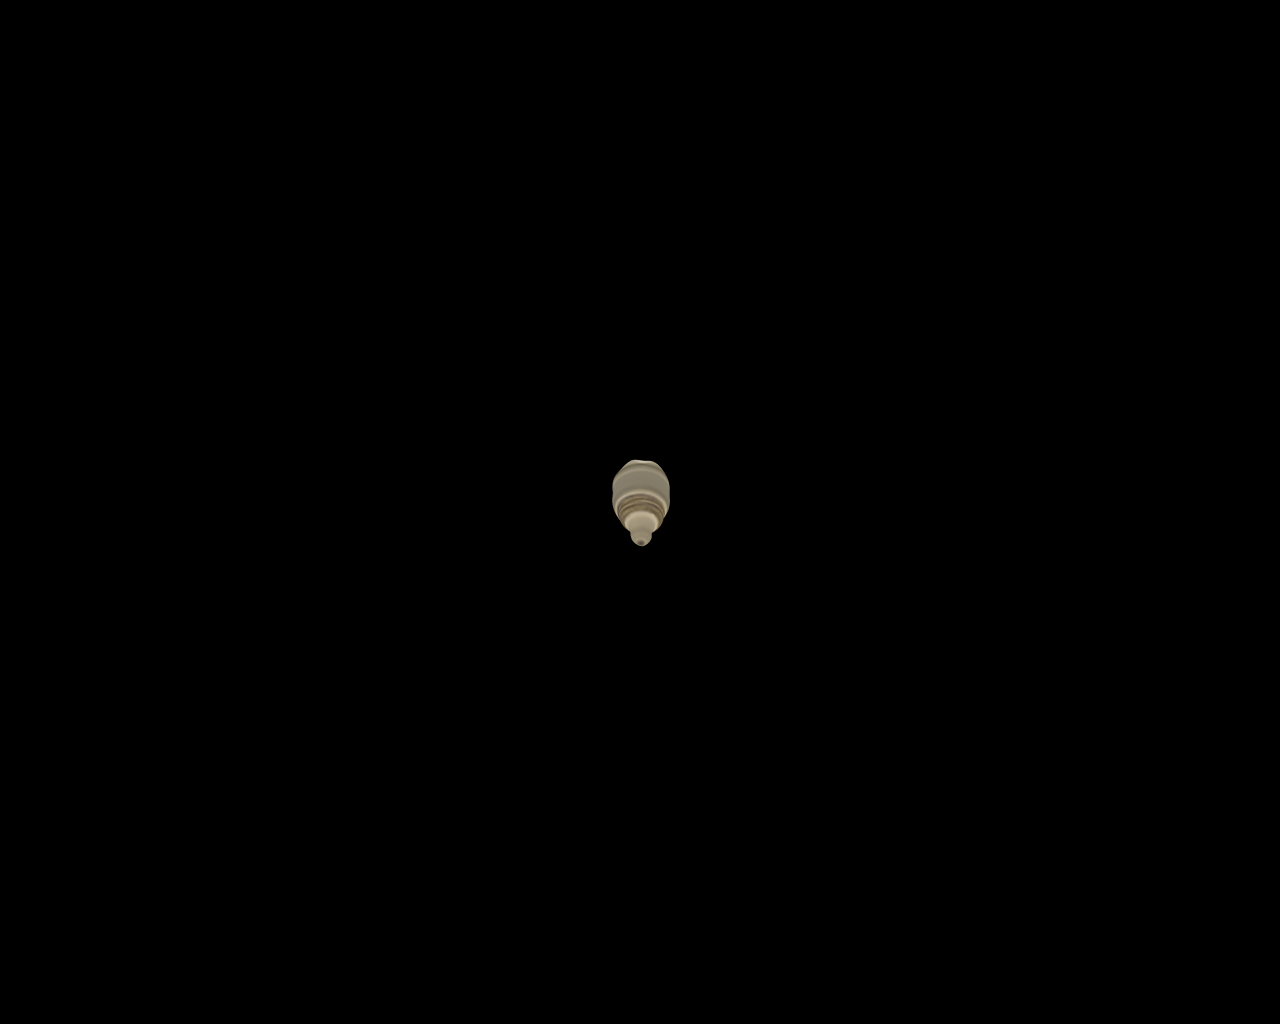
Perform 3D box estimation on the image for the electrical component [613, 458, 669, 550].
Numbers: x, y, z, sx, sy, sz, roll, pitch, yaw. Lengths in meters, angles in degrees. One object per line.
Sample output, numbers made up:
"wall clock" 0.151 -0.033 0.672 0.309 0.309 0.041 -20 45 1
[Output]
"electrical component" 0.001 -0.003 0.650 0.035 0.035 0.061 0 44 0
